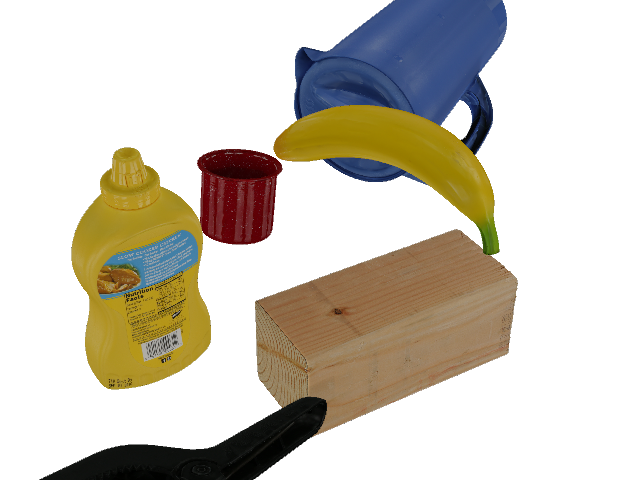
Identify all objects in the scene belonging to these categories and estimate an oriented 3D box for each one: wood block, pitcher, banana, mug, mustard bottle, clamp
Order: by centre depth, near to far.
[{"bbox_3d":[-0.063,0.134,0.580,0.209,0.036,0.165,0,19,-14],"label":"clamp"},{"bbox_3d":[0.045,-0.058,0.736,0.198,0.070,0.037,28,16,34],"label":"banana"},{"bbox_3d":[-0.132,0.017,0.778,0.096,0.192,0.058,-21,43,-25],"label":"mustard bottle"},{"bbox_3d":[0.056,0.075,0.913,0.205,0.090,0.091,-18,39,-24],"label":"wood block"},{"bbox_3d":[0.097,-0.166,1.050,0.145,0.149,0.242,8,39,34],"label":"pitcher"},{"bbox_3d":[-0.089,-0.052,1.191,0.093,0.081,0.117,8,25,6],"label":"mug"}]
